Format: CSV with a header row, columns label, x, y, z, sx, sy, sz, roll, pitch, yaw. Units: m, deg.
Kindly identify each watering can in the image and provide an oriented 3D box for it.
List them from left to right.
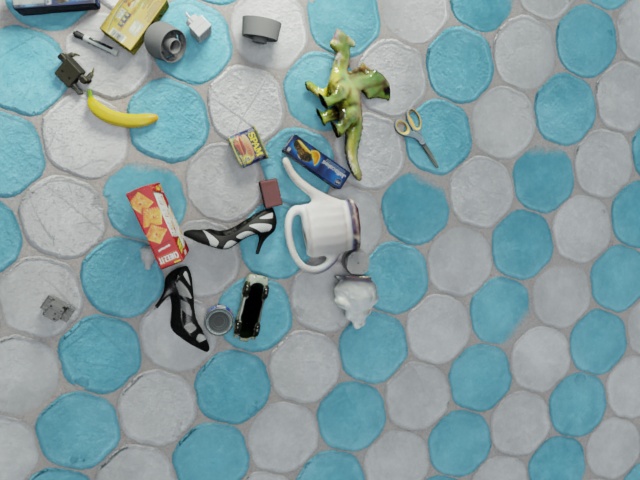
label,x,y,z,sx,sy,sz,roll,pitch,yaw
watering can,0.005,-0.075,1.490,0.225,0.104,0.345,-8,97,-11

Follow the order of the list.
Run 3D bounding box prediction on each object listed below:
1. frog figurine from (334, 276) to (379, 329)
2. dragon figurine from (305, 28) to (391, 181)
label,x,y,z,sx,sy,sz,roll,pitch,yaw
frog figurine,0.107,0.186,1.530,0.137,0.122,0.160,2,84,-30
dragon figurine,0.109,-0.401,1.491,0.244,0.123,0.405,-32,109,-15
